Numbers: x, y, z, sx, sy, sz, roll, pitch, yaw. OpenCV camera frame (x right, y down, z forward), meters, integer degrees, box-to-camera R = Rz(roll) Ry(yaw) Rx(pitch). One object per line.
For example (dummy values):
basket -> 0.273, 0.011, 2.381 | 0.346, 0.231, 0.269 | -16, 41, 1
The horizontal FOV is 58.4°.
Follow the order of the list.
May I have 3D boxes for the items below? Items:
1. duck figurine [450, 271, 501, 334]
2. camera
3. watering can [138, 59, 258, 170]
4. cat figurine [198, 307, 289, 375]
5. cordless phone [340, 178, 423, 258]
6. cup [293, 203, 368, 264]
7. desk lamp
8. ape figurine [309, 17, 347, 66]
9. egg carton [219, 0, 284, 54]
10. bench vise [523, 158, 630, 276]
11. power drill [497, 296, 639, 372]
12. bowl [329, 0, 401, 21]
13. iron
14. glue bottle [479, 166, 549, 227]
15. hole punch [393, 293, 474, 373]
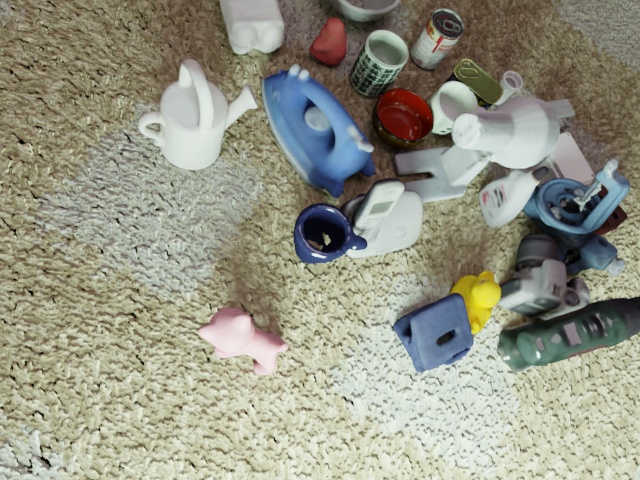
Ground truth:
duck figurine -> 0.264, 0.099, 0.947 | 0.077, 0.086, 0.104 | 20, 66, -9
camera -> 0.396, 0.063, 0.994 | 0.143, 0.100, 0.137 | 17, 66, -10
watering can -> -0.181, -0.196, 0.858 | 0.173, 0.194, 0.101 | -40, 85, -26
cat figurine -> -0.104, 0.135, 0.800 | 0.128, 0.117, 0.067 | 22, 65, -8
cordless phone -> 0.112, -0.046, 0.899 | 0.148, 0.185, 0.094 | -13, 75, -21
cup -> 0.008, 0.003, 0.898 | 0.118, 0.095, 0.092 | 15, 66, -12
desk lamp -> 0.264, -0.153, 0.971 | 0.204, 0.213, 0.118 | -12, 74, -21
ape figurine -> 0.020, -0.368, 1.043 | 0.078, 0.092, 0.076 | -28, 80, -24
egg carton -> -0.124, -0.405, 1.024 | 0.107, 0.069, 0.150 | -11, 74, -21
bench vise -> 0.475, -0.045, 0.993 | 0.207, 0.219, 0.122 | 38, 64, 0
power drill -> 0.387, 0.148, 0.900 | 0.230, 0.208, 0.075 | -13, 74, -21
bowl -> 0.073, -0.486, 1.113 | 0.168, 0.074, 0.167 | 6, 69, -15
iron -> -0.007, -0.205, 0.945 | 0.119, 0.141, 0.258 | -35, 83, -25
glue bottle -> 0.338, -0.086, 0.992 | 0.037, 0.173, 0.078 | -7, 72, -19
hole punch -> 0.189, 0.147, 0.903 | 0.109, 0.091, 0.101 | -23, 78, -24
